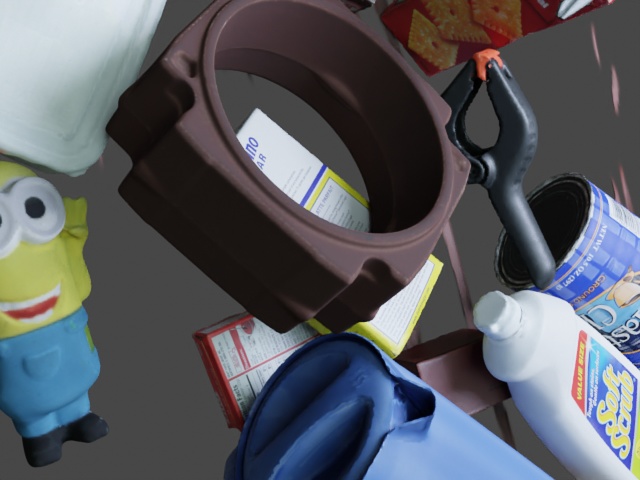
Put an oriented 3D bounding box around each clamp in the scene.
[{"bbox_3d":[0.120,-0.044,0.750,0.120,0.039,0.171,15,115,13],"label":"clamp"}]

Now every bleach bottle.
[{"bbox_3d":[0.190,0.119,0.795,0.250,0.068,0.102,40,64,-36],"label":"bleach bottle"}]

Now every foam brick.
[{"bbox_3d":[0.096,0.103,0.795,0.078,0.051,0.053,-17,96,-26],"label":"foam brick"}]

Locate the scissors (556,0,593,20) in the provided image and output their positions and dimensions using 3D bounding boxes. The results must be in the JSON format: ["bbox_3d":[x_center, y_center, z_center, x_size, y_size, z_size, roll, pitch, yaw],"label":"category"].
[{"bbox_3d":[0.199,-0.208,0.641,0.201,0.016,0.096,-26,98,-26],"label":"scissors"}]

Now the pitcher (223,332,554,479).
[{"bbox_3d":[0.063,0.174,0.714,0.242,0.149,0.145,35,87,-33],"label":"pitcher"}]

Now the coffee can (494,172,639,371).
[{"bbox_3d":[0.222,0.026,0.831,0.140,0.103,0.102,32,74,-21],"label":"coffee can"}]

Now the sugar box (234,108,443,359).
[{"bbox_3d":[-0.005,0.001,0.732,0.176,0.048,0.093,38,50,-9],"label":"sugar box"}]

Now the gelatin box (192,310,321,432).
[{"bbox_3d":[-0.036,0.082,0.744,0.089,0.030,0.073,-25,100,-26],"label":"gelatin box"}]

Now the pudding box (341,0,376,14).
[{"bbox_3d":[0.002,-0.219,0.712,0.113,0.039,0.090,30,75,-24],"label":"pudding box"}]

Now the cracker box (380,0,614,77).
[{"bbox_3d":[0.160,-0.208,0.752,0.072,0.214,0.164,49,69,-15],"label":"cracker box"}]
